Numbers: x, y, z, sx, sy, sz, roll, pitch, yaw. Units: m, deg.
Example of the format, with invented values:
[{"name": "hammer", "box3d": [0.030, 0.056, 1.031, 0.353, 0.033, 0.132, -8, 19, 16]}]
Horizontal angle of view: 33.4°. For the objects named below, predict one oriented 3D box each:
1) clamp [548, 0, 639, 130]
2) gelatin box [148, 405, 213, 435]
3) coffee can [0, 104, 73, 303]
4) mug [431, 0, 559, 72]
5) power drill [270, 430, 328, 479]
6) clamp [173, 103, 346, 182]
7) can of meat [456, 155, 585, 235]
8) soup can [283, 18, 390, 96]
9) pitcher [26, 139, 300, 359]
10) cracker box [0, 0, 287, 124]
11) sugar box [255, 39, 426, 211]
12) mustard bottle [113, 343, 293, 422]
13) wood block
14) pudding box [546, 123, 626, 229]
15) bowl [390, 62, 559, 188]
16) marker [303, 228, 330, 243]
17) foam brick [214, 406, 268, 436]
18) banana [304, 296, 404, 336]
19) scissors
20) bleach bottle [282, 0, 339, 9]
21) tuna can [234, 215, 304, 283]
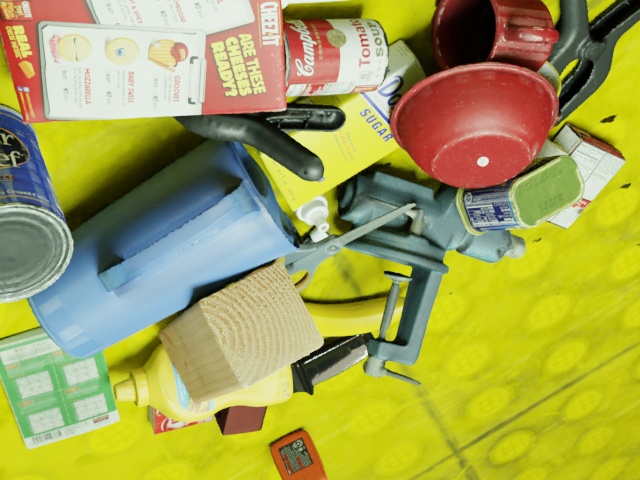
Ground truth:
[{"name": "clamp", "box3d": [0.265, -0.208, 1.090, 0.164, 0.036, 0.210, 6, 127, -33]}, {"name": "gelatin box", "box3d": [-0.160, 0.181, 1.230, 0.073, 0.030, 0.089, -11, 135, -21]}, {"name": "coffee can", "box3d": [-0.269, -0.032, 0.877, 0.102, 0.140, 0.103, -16, 137, -16]}, {"name": "mug", "box3d": [0.172, -0.193, 0.998, 0.081, 0.117, 0.093, -2, 98, -34]}, {"name": "power drill", "box3d": [0.002, 0.354, 1.391, 0.057, 0.184, 0.187, -26, 129, -7]}, {"name": "clamp", "box3d": [-0.061, -0.101, 0.937, 0.171, 0.120, 0.039, 11, 117, -4]}, {"name": "can of meat", "box3d": [0.204, -0.047, 1.082, 0.101, 0.084, 0.057, -28, 102, -29]}, {"name": "soup can", "box3d": [0.003, -0.164, 0.958, 0.102, 0.068, 0.069, -6, 133, -24]}, {"name": "pitcher", "box3d": [-0.151, 0.010, 0.989, 0.243, 0.145, 0.149, -31, 142, 5]}, {"name": "cracker box", "box3d": [-0.136, -0.177, 0.823, 0.213, 0.072, 0.164, -4, 135, -2]}, {"name": "sugar box", "box3d": [0.026, -0.110, 1.042, 0.176, 0.048, 0.093, -30, 139, 1]}, {"name": "mustard bottle", "box3d": [-0.130, 0.148, 1.170, 0.191, 0.096, 0.058, -9, 172, -21]}, {"name": "wood block", "box3d": [-0.084, 0.097, 1.053, 0.090, 0.090, 0.206, -27, 177, -23]}, {"name": "pudding box", "box3d": [0.285, -0.072, 1.233, 0.089, 0.039, 0.114, 17, 118, -38]}, {"name": "bowl", "box3d": [0.149, -0.096, 1.008, 0.162, 0.055, 0.162, -2, 150, -2]}, {"name": "marker", "box3d": [-0.039, 0.028, 1.159, 0.121, 0.020, 0.020, -41, 137, 12]}, {"name": "foam brick", "box3d": [-0.093, 0.184, 1.255, 0.051, 0.053, 0.078, -6, 132, -25]}, {"name": "banana", "box3d": [0.026, 0.083, 1.234, 0.197, 0.037, 0.070, -5, 137, -26]}, {"name": "scissors", "box3d": [-0.007, 0.001, 1.064, 0.096, 0.016, 0.202, 26, 130, -34]}, {"name": "bleach bottle", "box3d": [0.066, -0.251, 0.917, 0.250, 0.068, 0.103, -6, 134, -28]}, {"name": "tuna can", "box3d": [-0.062, 0.008, 1.115, 0.086, 0.034, 0.086, -16, 136, -16]}]
